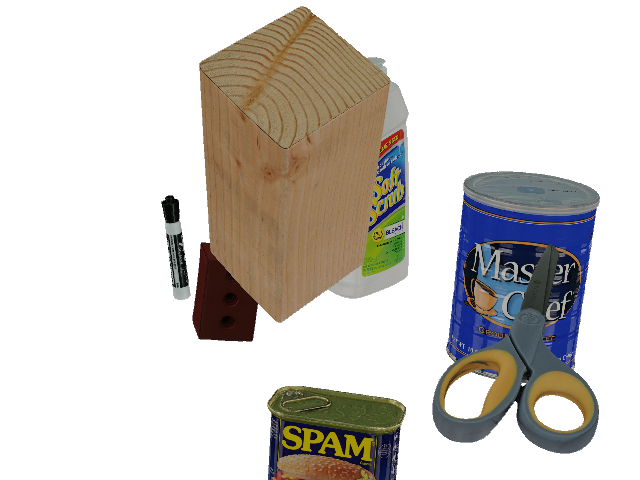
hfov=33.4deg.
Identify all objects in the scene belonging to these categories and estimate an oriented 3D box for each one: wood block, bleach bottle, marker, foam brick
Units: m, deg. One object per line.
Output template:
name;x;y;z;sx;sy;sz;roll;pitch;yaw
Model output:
wood block;-0.022;-0.046;0.749;0.090;0.090;0.206;-34;-27;-23
bleach bottle;0.049;-0.069;1.151;0.102;0.251;0.068;-19;29;-35
marker;-0.160;0.008;1.180;0.020;0.121;0.020;-4;23;1
foam brick;-0.086;0.047;0.981;0.053;0.078;0.051;4;14;-14

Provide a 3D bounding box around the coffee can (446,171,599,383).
coffee can;0.156;0.026;0.833;0.103;0.140;0.103;3;18;-1

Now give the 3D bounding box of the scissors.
scissors;0.136;0.061;0.622;0.096;0.016;0.201;20;37;29

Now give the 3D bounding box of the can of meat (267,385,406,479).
can of meat;0.010;0.163;0.808;0.102;0.084;0.057;7;15;11
